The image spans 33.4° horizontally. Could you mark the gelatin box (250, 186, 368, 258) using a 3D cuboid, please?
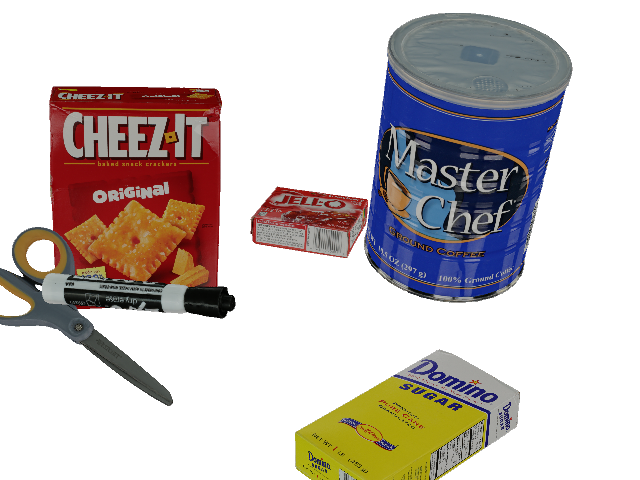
[{"bbox_3d":[-0.009,-0.018,0.947,0.089,0.030,0.073,9,26,13],"label":"gelatin box"}]

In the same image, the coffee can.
[{"bbox_3d":[0.083,-0.049,0.633,0.103,0.140,0.103,3,37,-3],"label":"coffee can"}]

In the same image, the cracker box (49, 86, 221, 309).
[{"bbox_3d":[-0.182,-0.040,1.057,0.164,0.214,0.072,-1,21,-11],"label":"cracker box"}]

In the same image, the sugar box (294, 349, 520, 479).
[{"bbox_3d":[0.074,0.155,0.882,0.175,0.048,0.093,-27,39,-35],"label":"sugar box"}]

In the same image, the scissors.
[{"bbox_3d":[-0.182,0.051,0.825,0.202,0.096,0.016,19,-27,14],"label":"scissors"}]

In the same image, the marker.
[{"bbox_3d":[-0.109,0.033,0.640,0.121,0.020,0.020,4,1,16],"label":"marker"}]
